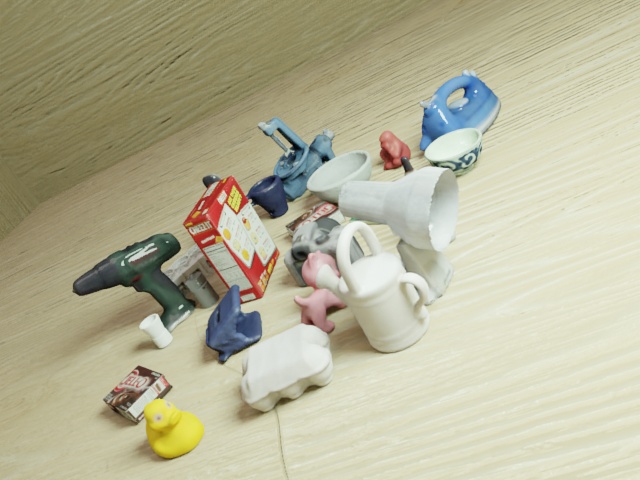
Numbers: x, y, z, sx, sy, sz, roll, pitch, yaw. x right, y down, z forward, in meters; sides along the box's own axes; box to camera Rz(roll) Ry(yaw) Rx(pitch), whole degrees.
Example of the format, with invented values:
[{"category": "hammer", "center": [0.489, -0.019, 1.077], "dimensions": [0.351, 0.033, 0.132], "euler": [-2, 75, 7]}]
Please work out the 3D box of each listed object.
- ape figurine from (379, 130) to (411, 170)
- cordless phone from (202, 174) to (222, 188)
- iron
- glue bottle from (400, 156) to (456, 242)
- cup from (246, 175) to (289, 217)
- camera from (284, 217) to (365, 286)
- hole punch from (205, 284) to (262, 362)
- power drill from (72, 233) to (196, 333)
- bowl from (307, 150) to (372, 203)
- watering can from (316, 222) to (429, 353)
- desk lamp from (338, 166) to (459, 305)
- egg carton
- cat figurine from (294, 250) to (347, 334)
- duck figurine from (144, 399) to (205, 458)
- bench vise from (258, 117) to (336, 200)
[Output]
[{"category": "ape figurine", "center": [0.170, -0.217, 1.357], "dimensions": [0.076, 0.092, 0.077], "euler": [-27, 26, 7]}, {"category": "cordless phone", "center": [-0.260, -0.085, 1.467], "dimensions": [0.147, 0.185, 0.094], "euler": [-15, 30, 30]}, {"category": "iron", "center": [0.320, -0.312, 1.310], "dimensions": [0.259, 0.142, 0.118], "euler": [-44, 29, -27]}, {"category": "glue bottle", "center": [0.177, -0.072, 0.990], "dimensions": [0.037, 0.173, 0.078], "euler": [-33, 26, -5]}, {"category": "cup", "center": [-0.133, -0.097, 1.459], "dimensions": [0.118, 0.095, 0.091], "euler": [-34, 26, -7]}, {"category": "camera", "center": [0.010, 0.004, 1.115], "dimensions": [0.142, 0.101, 0.137], "euler": [-16, 29, 28]}, {"category": "hole punch", "center": [-0.169, 0.151, 1.051], "dimensions": [0.101, 0.091, 0.108], "euler": [-29, 26, 3]}, {"category": "power drill", "center": [-0.372, 0.102, 1.220], "dimensions": [0.230, 0.209, 0.075], "euler": [-44, 29, -26]}, {"category": "bowl", "center": [0.056, -0.138, 1.353], "dimensions": [0.167, 0.075, 0.167], "euler": [-24, 26, 13]}, {"category": "watering can", "center": [0.071, 0.063, 0.834], "dimensions": [0.172, 0.194, 0.101], "euler": [-19, 28, 22]}, {"category": "desk lamp", "center": [0.129, -0.007, 0.876], "dimensions": [0.202, 0.214, 0.118], "euler": [-6, 35, 41]}, {"category": "egg carton", "center": [-0.051, 0.193, 0.874], "dimensions": [0.150, 0.069, 0.107], "euler": [-27, 26, 7]}, {"category": "cat figurine", "center": [-0.004, 0.078, 0.977], "dimensions": [0.067, 0.118, 0.128], "euler": [-7, 34, 40]}, {"category": "duck figurine", "center": [-0.242, 0.284, 0.892], "dimensions": [0.104, 0.086, 0.078], "euler": [-10, 32, 37]}, {"category": "bench vise", "center": [-0.064, -0.243, 1.504], "dimensions": [0.121, 0.220, 0.208], "euler": [-3, 37, 44]}]
